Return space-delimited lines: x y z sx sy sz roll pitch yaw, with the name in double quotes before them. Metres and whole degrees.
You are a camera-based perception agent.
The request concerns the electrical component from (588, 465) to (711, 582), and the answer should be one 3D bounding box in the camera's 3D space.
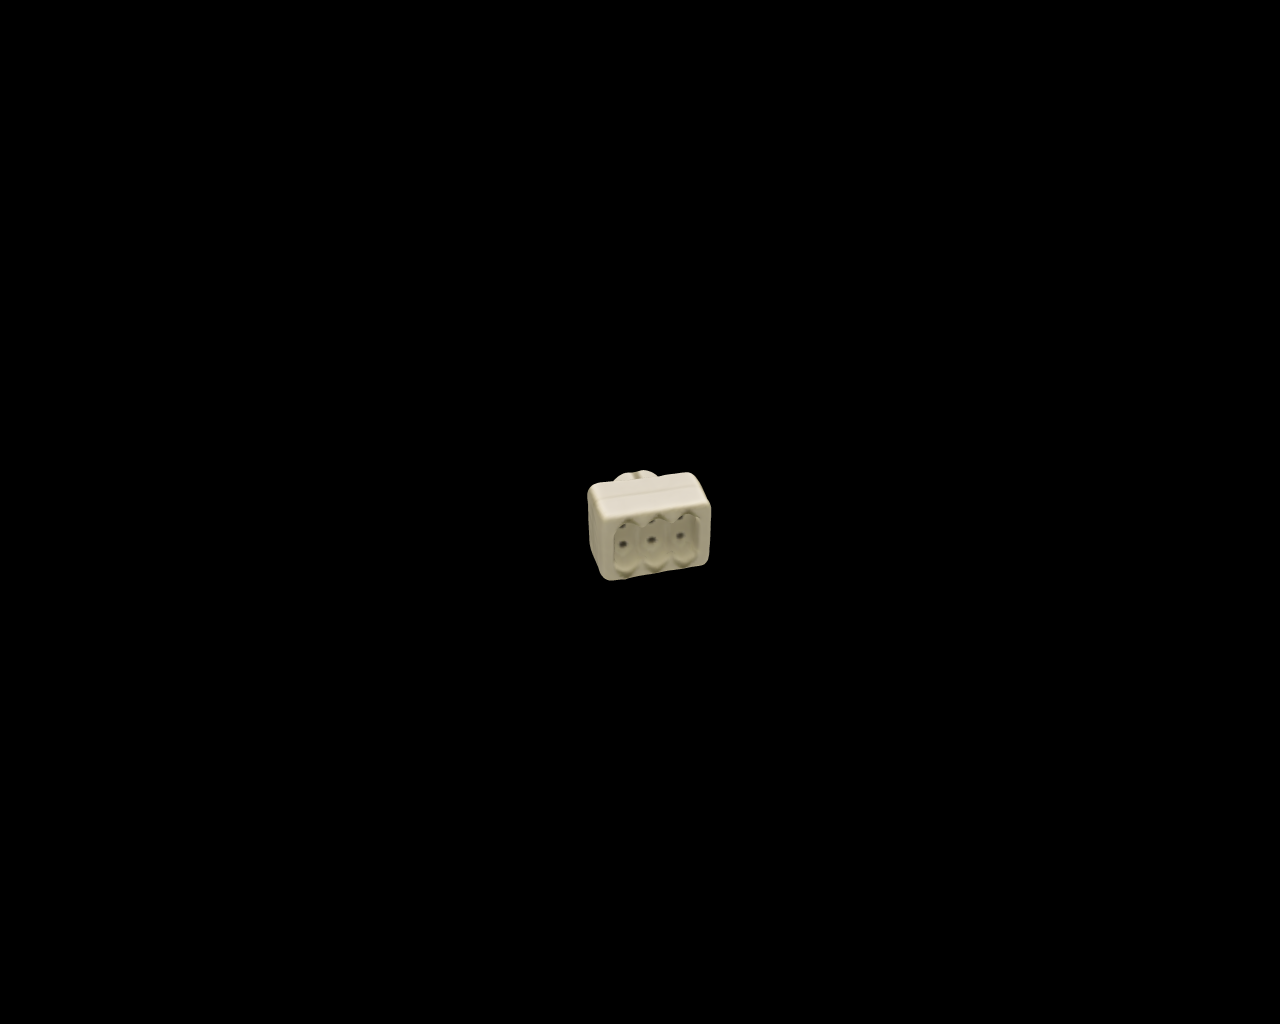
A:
"electrical component" 0.001 -0.003 0.650 0.066 0.047 0.077 -8 36 -11
